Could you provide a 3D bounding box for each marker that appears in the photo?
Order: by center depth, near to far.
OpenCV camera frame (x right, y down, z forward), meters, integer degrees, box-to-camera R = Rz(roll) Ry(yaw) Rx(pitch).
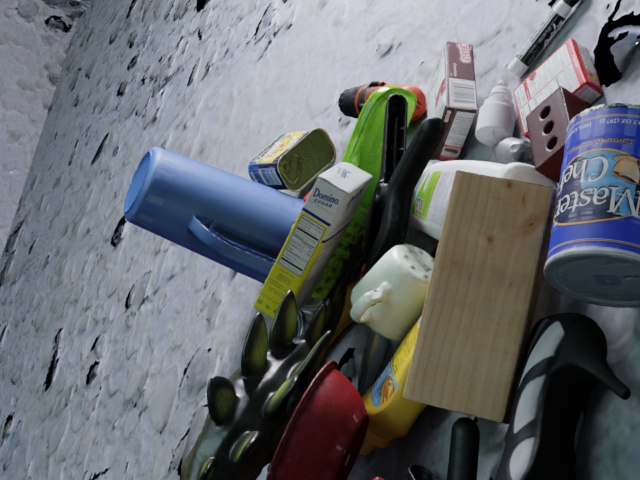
[{"bbox_3d":[0.250,-0.232,1.167,0.121,0.020,0.020,-54,28,20],"label":"marker"}]

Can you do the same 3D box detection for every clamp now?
[{"bbox_3d":[0.113,0.254,0.942,0.120,0.039,0.171,119,154,-60],"label":"clamp"},{"bbox_3d":[0.083,-0.052,1.154,0.165,0.036,0.210,-139,60,-75],"label":"clamp"}]

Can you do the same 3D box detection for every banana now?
[{"bbox_3d":[0.040,0.086,1.254,0.198,0.037,0.070,-45,51,36],"label":"banana"}]

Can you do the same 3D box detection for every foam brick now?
[{"bbox_3d":[0.238,-0.097,1.029,0.053,0.051,0.078,-43,32,36],"label":"foam brick"}]

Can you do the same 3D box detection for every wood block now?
[{"bbox_3d":[0.146,0.053,0.952,0.090,0.090,0.206,34,-111,-72],"label":"wood block"}]

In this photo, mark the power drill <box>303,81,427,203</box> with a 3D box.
[{"bbox_3d":[0.048,-0.120,1.396,0.185,0.057,0.187,13,78,64],"label":"power drill"}]

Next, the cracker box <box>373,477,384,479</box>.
[{"bbox_3d":[0.015,0.348,1.017,0.214,0.072,0.164,-41,35,37],"label":"cracker box"}]

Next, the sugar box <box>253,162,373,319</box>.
[{"bbox_3d":[-0.008,0.001,1.193,0.176,0.048,0.093,-65,-11,22],"label":"sugar box"}]

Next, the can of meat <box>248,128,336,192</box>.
[{"bbox_3d":[-0.042,-0.112,1.510,0.102,0.057,0.084,-43,26,-28],"label":"can of meat"}]

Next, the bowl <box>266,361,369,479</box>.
[{"bbox_3d":[0.004,0.200,1.029,0.162,0.055,0.162,-59,-16,-30],"label":"bowl"}]

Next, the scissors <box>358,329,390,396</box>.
[{"bbox_3d":[0.049,0.167,1.132,0.096,0.016,0.201,110,175,-49],"label":"scissors"}]

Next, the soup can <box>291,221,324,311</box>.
[{"bbox_3d":[-0.013,0.031,1.360,0.069,0.068,0.102,-25,46,53],"label":"soup can"}]

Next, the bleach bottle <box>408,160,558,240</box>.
[{"bbox_3d":[0.148,-0.046,1.138,0.102,0.068,0.251,-68,24,3],"label":"bleach bottle"}]

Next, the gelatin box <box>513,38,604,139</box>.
[{"bbox_3d":[0.242,-0.151,1.095,0.089,0.030,0.073,-44,34,35],"label":"gelatin box"}]

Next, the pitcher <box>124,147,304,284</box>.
[{"bbox_3d":[-0.134,-0.029,1.437,0.149,0.242,0.145,-28,43,61],"label":"pitcher"}]

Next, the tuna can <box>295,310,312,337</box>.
[{"bbox_3d":[-0.033,0.131,1.344,0.086,0.033,0.086,-43,32,36],"label":"tuna can"}]

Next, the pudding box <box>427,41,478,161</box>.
[{"bbox_3d":[0.150,-0.159,1.228,0.090,0.039,0.113,104,174,-50],"label":"pudding box"}]

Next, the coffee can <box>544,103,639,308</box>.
[{"bbox_3d":[0.248,-0.028,0.888,0.103,0.102,0.140,-22,48,54],"label":"coffee can"}]

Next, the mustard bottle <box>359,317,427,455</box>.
[{"bbox_3d":[0.091,0.140,1.073,0.192,0.058,0.096,-56,9,16],"label":"mustard bottle"}]
